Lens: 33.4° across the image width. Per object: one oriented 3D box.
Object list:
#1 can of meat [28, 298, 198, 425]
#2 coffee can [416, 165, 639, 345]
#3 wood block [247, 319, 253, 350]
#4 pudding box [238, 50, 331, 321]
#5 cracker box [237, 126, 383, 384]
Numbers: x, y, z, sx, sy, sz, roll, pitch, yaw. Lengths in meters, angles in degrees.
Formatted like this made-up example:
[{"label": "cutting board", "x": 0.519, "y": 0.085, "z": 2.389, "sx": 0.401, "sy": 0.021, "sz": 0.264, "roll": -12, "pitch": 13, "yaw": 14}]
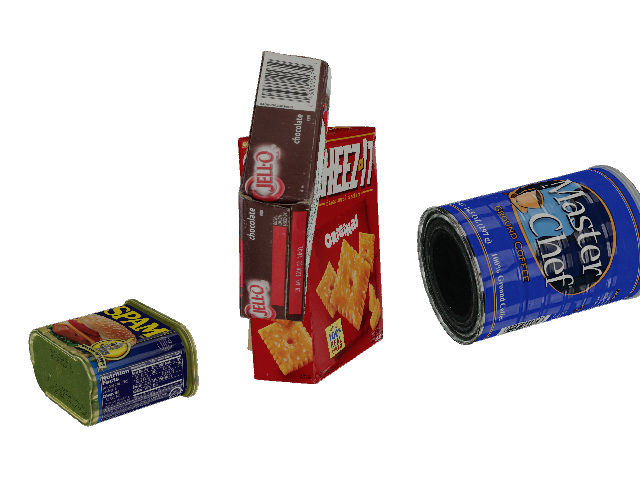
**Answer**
[{"label": "can of meat", "x": -0.151, "y": 0.087, "z": 0.772, "sx": 0.083, "sy": 0.057, "sz": 0.102, "roll": -15, "pitch": 22, "yaw": -37}, {"label": "coffee can", "x": 0.155, "y": 0.009, "z": 0.779, "sx": 0.140, "sy": 0.103, "sz": 0.103, "roll": -14, "pitch": 4, "yaw": -15}, {"label": "wood block", "x": -0.047, "y": 0.048, "z": 1.501, "sx": 0.090, "sy": 0.206, "sz": 0.090, "roll": 7, "pitch": 22, "yaw": 6}, {"label": "pudding box", "x": -0.019, "y": -0.028, "z": 0.554, "sx": 0.039, "sy": 0.113, "sz": 0.090, "roll": 7, "pitch": -43, "yaw": 1}, {"label": "cracker box", "x": -0.002, "y": 0.006, "z": 0.976, "sx": 0.072, "sy": 0.214, "sz": 0.164, "roll": 2, "pitch": 10, "yaw": 25}]
